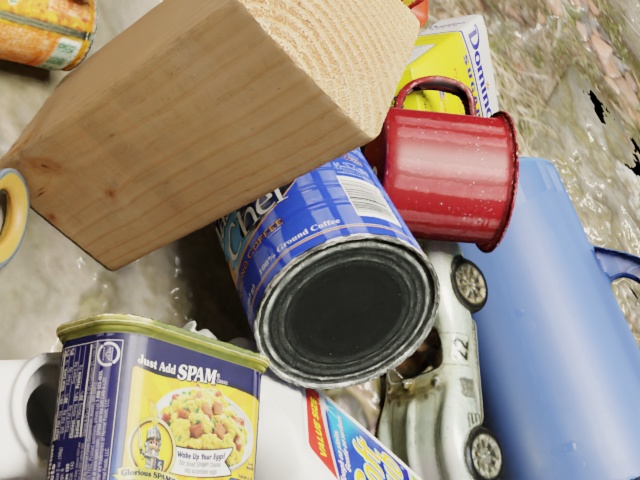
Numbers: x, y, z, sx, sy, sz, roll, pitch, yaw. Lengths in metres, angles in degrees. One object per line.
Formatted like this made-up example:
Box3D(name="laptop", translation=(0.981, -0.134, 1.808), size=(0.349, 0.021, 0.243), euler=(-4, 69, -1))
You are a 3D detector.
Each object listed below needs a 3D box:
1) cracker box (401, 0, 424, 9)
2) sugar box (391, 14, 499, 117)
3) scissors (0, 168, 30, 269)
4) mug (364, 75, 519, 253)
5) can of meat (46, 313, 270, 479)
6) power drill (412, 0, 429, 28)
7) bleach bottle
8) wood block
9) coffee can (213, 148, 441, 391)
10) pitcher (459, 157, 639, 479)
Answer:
Box3D(name="cracker box", translation=(0.011, -0.267, 0.733), size=(0.213, 0.072, 0.164), euler=(49, 44, -15))
Box3D(name="sugar box", translation=(0.089, -0.106, 0.803), size=(0.176, 0.048, 0.093), euler=(-42, 125, -54))
Box3D(name="scissors", translation=(-0.174, 0.031, 0.500), size=(0.096, 0.016, 0.201), euler=(61, 34, -68))
Box3D(name="mug", translation=(0.074, -0.052, 0.688), size=(0.081, 0.093, 0.117), euler=(5, 74, -9))
Box3D(name="can of meat", translation=(-0.073, 0.088, 0.482), size=(0.101, 0.058, 0.084), euler=(24, 60, -44))
Box3D(name="power drill", translation=(0.001, -0.219, 0.793), size=(0.187, 0.057, 0.184), euler=(26, 56, -37))
Box3D(name="bleach bottle", translation=(0.006, 0.144, 0.596), size=(0.250, 0.068, 0.102), euler=(46, 26, -16))
Box3D(name="wood block", translation=(-0.062, -0.070, 0.544), size=(0.090, 0.207, 0.090), euler=(43, 46, -23))
Box3D(name="coffee can", translation=(-0.004, 0.001, 0.607), size=(0.102, 0.103, 0.140), euler=(30, 21, -34))
Box3D(name="pitcher", translation=(0.168, 0.064, 0.766), size=(0.149, 0.145, 0.243), euler=(-7, 71, -32))
